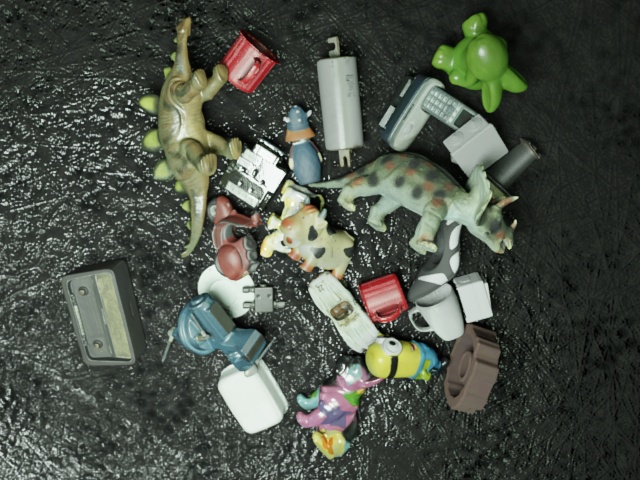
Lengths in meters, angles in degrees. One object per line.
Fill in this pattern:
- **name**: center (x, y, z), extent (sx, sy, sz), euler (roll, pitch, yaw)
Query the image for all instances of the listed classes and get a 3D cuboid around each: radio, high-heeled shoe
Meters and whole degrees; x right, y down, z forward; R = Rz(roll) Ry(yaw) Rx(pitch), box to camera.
- **radio**: center (-0.483, 0.165, 1.206), extent (0.131, 0.073, 0.229), euler (-6, 104, 8)
- **high-heeled shoe**: center (0.226, 0.001, 1.079), extent (0.145, 0.086, 0.248), euler (43, 101, -3)

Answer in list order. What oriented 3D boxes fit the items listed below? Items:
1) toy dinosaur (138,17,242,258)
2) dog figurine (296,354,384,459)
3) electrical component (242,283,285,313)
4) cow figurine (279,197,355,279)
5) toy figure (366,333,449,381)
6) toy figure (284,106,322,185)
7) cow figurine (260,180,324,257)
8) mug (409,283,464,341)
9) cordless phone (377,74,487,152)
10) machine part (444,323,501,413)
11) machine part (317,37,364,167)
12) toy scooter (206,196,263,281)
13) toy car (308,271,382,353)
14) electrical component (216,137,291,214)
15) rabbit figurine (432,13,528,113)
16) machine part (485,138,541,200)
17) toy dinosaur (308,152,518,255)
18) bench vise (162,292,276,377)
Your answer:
- **toy dinosaur**: center (-0.254, -0.181, 1.042), extent (0.199, 0.105, 0.470), euler (9, 107, 37)
- **dog figurine**: center (0.063, 0.354, 1.181), extent (0.219, 0.108, 0.191), euler (-35, 98, 12)
- **electrical component**: center (-0.123, 0.126, 1.176), extent (0.094, 0.021, 0.063), euler (0, 101, -5)
- **cow figurine**: center (-0.002, -0.003, 1.057), extent (0.086, 0.194, 0.127), euler (38, 102, 42)
- **toy figure**: center (0.181, 0.252, 1.123), extent (0.180, 0.082, 0.089), euler (17, 80, -27)
- **toy figure**: center (-0.037, -0.187, 1.066), extent (0.058, 0.064, 0.154), euler (-2, 104, 46)
- **cow figurine**: center (-0.060, -0.030, 1.109), extent (0.098, 0.068, 0.167), euler (21, 109, -11)
- **mug**: center (0.248, 0.161, 1.119), extent (0.109, 0.081, 0.107), euler (-30, 108, 10)
- **cordless phone**: center (0.216, -0.218, 1.025), extent (0.184, 0.089, 0.146), euler (25, 108, -21)
- **machine part**: center (0.309, 0.261, 1.094), extent (0.056, 0.179, 0.179), euler (18, 107, 0)
- **machine part**: center (0.040, -0.259, 1.026), extent (0.079, 0.079, 0.243), euler (-3, 105, 7)
- **toy scooter**: center (-0.165, -0.003, 1.105), extent (0.135, 0.075, 0.183), euler (-4, 102, 37)
- **toy car**: center (0.055, 0.156, 1.151), extent (0.073, 0.056, 0.201), euler (-36, 98, 14)
- **electrical component**: center (-0.127, -0.138, 1.090), extent (0.115, 0.058, 0.134), euler (34, 106, -5)
- **rabbit figurine**: center (0.280, -0.303, 0.938), extent (0.121, 0.170, 0.159), euler (-34, 99, 15)
- **machine part**: center (0.366, -0.132, 1.046), extent (0.084, 0.039, 0.139), euler (40, 108, 3)
- **toy dinosaur**: center (0.172, -0.095, 1.010), extent (0.405, 0.131, 0.192), euler (32, 85, 23)
- **bench vise**: center (-0.237, 0.210, 1.166), extent (0.241, 0.129, 0.223), euler (-12, 132, 38)
